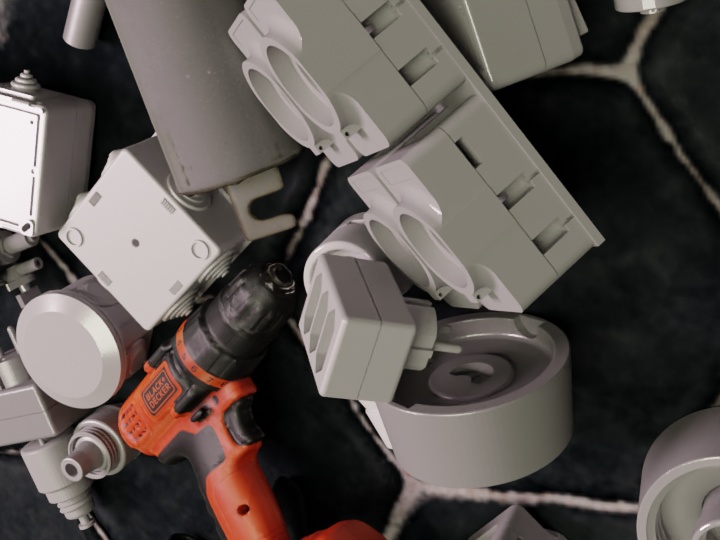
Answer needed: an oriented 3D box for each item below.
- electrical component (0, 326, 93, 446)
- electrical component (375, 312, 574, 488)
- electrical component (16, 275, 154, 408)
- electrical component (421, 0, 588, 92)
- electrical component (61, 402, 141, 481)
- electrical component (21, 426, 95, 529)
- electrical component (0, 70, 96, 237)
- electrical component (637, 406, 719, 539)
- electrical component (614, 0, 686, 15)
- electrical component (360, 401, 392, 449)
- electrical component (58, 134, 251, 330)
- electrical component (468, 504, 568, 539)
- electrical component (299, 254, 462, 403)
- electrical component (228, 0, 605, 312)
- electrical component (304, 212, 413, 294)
[{"bbox_3d":[-0.234,0.075,0.745,0.066,0.047,0.076,-14,104,28],"label":"electrical component"},{"bbox_3d":[0.063,0.074,0.579,0.108,0.108,0.060,-2,115,25],"label":"electrical component"},{"bbox_3d":[-0.180,0.046,0.706,0.080,0.051,0.080,9,113,21],"label":"electrical component"},{"bbox_3d":[0.060,-0.136,0.513,0.061,0.062,0.096,-23,101,-15],"label":"electrical component"},{"bbox_3d":[-0.176,0.120,0.728,0.043,0.062,0.043,9,114,21],"label":"electrical component"},{"bbox_3d":[-0.210,0.148,0.767,0.040,0.040,0.078,-15,103,28],"label":"electrical component"},{"bbox_3d":[-0.204,-0.077,0.668,0.062,0.061,0.096,16,108,18],"label":"electrical component"},{"bbox_3d":[0.199,0.133,0.566,0.108,0.060,0.108,9,113,21],"label":"electrical component"},{"bbox_3d":[0.131,-0.152,0.496,0.044,0.044,0.065,-3,113,25],"label":"electrical component"},{"bbox_3d":[0.016,0.072,0.636,0.044,0.044,0.065,-23,104,30],"label":"electrical component"},{"bbox_3d":[-0.124,-0.023,0.656,0.099,0.048,0.100,47,121,1],"label":"electrical component"},{"bbox_3d":[0.072,0.222,0.657,0.089,0.062,0.150,45,121,2],"label":"electrical component"},{"bbox_3d":[0.015,0.031,0.556,0.077,0.065,0.047,8,118,-18],"label":"electrical component"},{"bbox_3d":[0.019,-0.065,0.522,0.060,0.105,0.186,-42,99,-11],"label":"electrical component"},{"bbox_3d":[0.000,0.000,0.610,0.055,0.047,0.055,9,113,21],"label":"electrical component"}]
